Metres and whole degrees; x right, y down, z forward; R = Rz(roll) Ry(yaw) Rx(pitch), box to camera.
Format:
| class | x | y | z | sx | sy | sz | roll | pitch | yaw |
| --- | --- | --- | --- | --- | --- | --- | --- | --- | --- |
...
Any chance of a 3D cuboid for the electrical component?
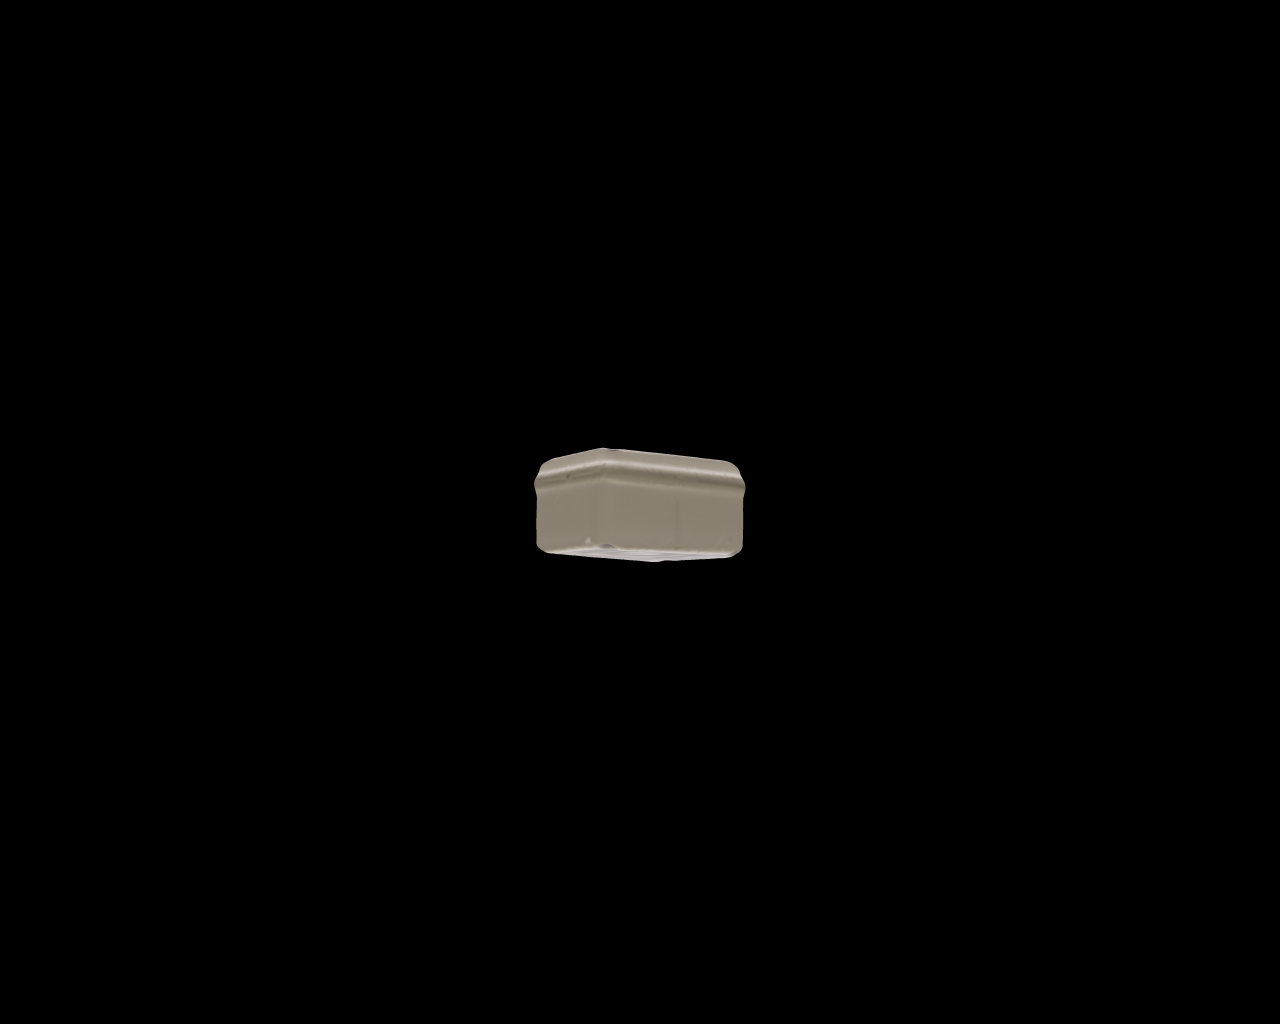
| class | x | y | z | sx | sy | sz | roll | pitch | yaw |
| --- | --- | --- | --- | --- | --- | --- | --- | --- | --- |
| electrical component | 0.001 | -0.003 | 0.650 | 0.113 | 0.057 | 0.078 | 5 | -8 | -40 |
